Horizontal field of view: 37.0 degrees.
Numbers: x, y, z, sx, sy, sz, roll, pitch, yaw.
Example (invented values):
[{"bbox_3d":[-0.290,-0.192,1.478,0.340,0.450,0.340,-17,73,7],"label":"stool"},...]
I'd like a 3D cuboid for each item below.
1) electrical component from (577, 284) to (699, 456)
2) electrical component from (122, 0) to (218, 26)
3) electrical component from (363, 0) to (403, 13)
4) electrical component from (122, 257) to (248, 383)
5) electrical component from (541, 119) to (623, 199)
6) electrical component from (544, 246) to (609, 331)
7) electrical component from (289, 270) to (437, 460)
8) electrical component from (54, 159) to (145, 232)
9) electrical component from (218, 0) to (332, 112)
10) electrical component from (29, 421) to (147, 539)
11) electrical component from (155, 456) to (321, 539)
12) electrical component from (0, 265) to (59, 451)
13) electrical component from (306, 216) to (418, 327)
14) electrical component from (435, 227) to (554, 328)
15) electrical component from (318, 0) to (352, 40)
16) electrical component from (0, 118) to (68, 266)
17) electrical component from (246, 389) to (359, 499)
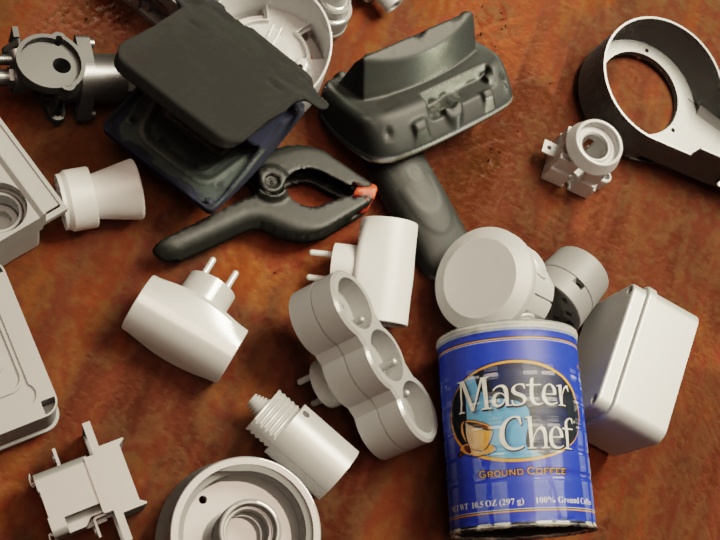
[{"bbox_3d":[0.200,0.076,0.817,0.057,0.078,0.113,28,65,-8],"label":"electrical component"},{"bbox_3d":[-0.169,-0.265,0.837,0.150,0.061,0.089,39,65,0],"label":"electrical component"},{"bbox_3d":[0.010,-0.243,0.893,0.043,0.043,0.062,-35,85,-24],"label":"electrical component"},{"bbox_3d":[-0.114,0.027,0.759,0.077,0.043,0.079,31,65,-4],"label":"electrical component"},{"bbox_3d":[0.184,-0.093,0.885,0.066,0.055,0.048,23,66,-8],"label":"electrical component"},{"bbox_3d":[0.161,0.014,0.841,0.055,0.055,0.047,45,62,2],"label":"electrical component"},{"bbox_3d":[-0.011,0.074,0.763,0.138,0.074,0.052,59,25,-9],"label":"electrical component"},{"bbox_3d":[-0.185,-0.053,0.766,0.055,0.045,0.045,-12,75,-20],"label":"electrical component"},{"bbox_3d":[-0.072,-0.163,0.825,0.099,0.064,0.099,2,71,-5],"label":"electrical component"},{"bbox_3d":[-0.177,0.144,0.699,0.064,0.042,0.081,-20,77,-18],"label":"electrical component"},{"bbox_3d":[-0.077,0.174,0.707,0.108,0.060,0.108,5,70,-15],"label":"electrical component"},{"bbox_3d":[-0.250,0.061,0.698,0.078,0.057,0.113,-21,78,-23],"label":"electrical component"},{"bbox_3d":[0.000,0.000,0.801,0.079,0.043,0.077,6,82,5],"label":"electrical component"},{"bbox_3d":[0.101,0.012,0.805,0.051,0.080,0.080,23,58,-52],"label":"electrical component"},{"bbox_3d":[-0.022,-0.211,0.862,0.035,0.061,0.035,5,70,-15],"label":"electrical component"},{"bbox_3d":[-0.269,-0.064,0.734,0.079,0.063,0.121,-35,84,-24],"label":"electrical component"},{"bbox_3d":[-0.045,0.116,0.748,0.081,0.043,0.043,41,65,1],"label":"electrical component"}]
